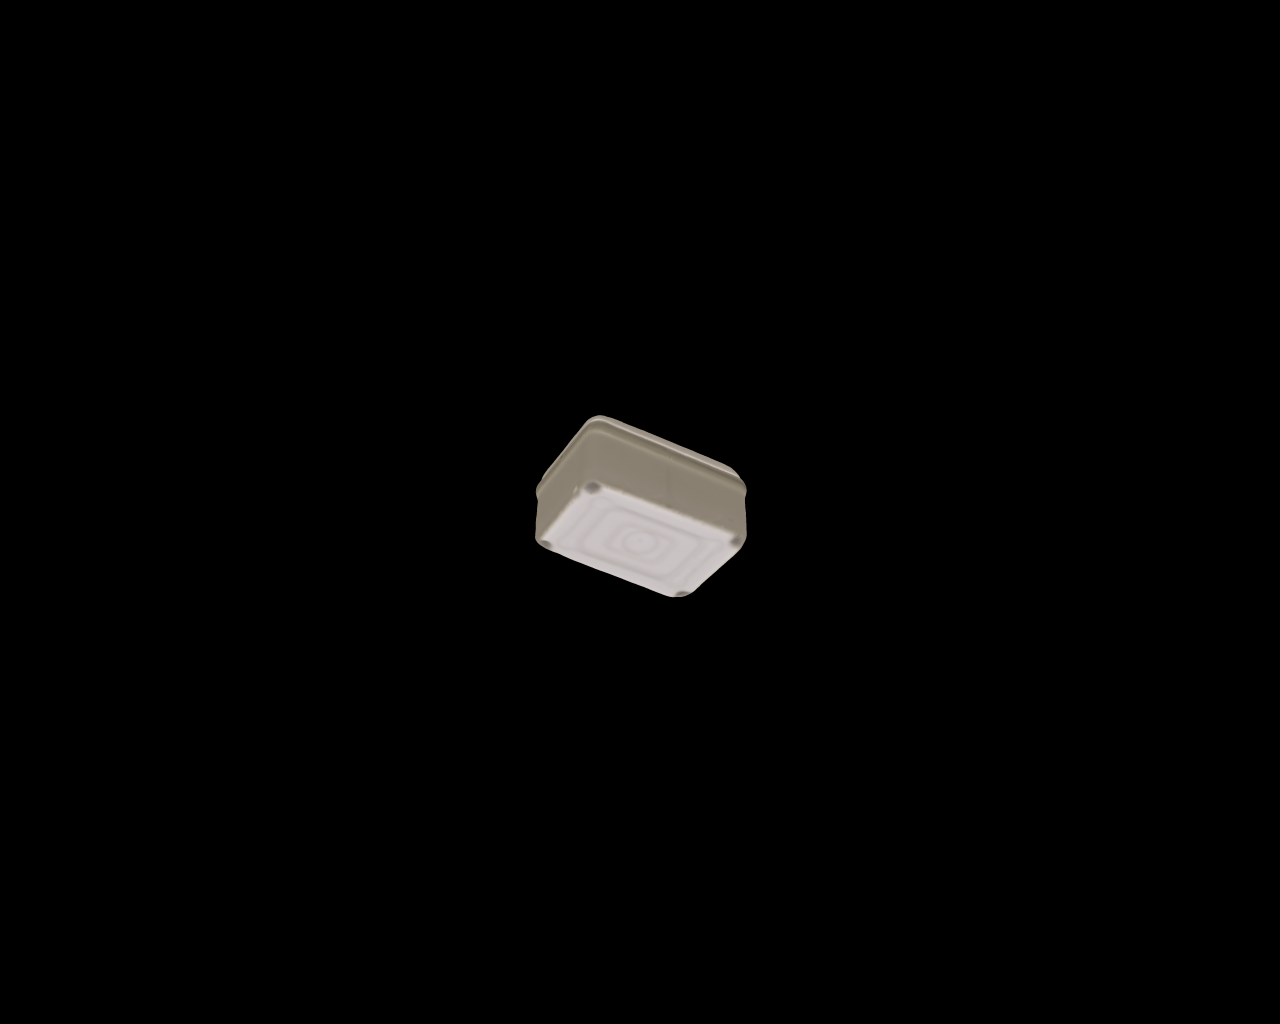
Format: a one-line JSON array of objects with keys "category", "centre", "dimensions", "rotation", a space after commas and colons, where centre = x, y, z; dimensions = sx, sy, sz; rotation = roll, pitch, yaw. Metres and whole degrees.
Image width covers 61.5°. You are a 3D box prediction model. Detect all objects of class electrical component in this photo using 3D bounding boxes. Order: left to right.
[{"category": "electrical component", "centre": [0.001, -0.003, 0.650], "dimensions": [0.113, 0.057, 0.078], "rotation": [21, -45, -24]}]
